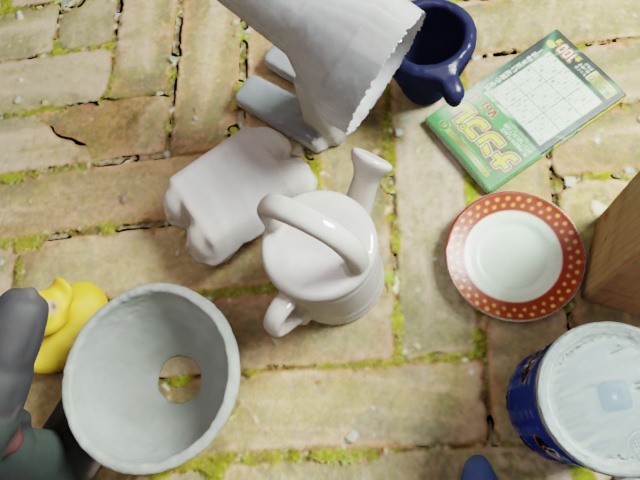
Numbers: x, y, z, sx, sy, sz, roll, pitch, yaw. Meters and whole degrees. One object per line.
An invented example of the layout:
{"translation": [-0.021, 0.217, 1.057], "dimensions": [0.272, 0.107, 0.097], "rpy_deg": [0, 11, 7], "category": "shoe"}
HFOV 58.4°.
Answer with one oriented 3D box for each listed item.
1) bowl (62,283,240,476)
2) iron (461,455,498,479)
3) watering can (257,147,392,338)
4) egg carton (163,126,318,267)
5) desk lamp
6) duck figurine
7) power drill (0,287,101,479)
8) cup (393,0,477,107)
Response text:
{"translation": [-0.147, 0.130, 0.539], "dimensions": [0.167, 0.075, 0.167], "rpy_deg": [-2, 72, 8], "category": "bowl"}
{"translation": [0.126, 0.299, 0.408], "dimensions": [0.118, 0.141, 0.258], "rpy_deg": [-20, 70, 2], "category": "iron"}
{"translation": [0.003, 0.001, 0.495], "dimensions": [0.100, 0.194, 0.173], "rpy_deg": [7, 74, 11], "category": "watering can"}
{"translation": [-0.083, -0.047, 0.589], "dimensions": [0.150, 0.069, 0.107], "rpy_deg": [-36, 71, -4], "category": "egg carton"}
{"translation": [-0.008, -0.169, 0.541], "dimensions": [0.203, 0.214, 0.118], "rpy_deg": [31, 79, 17], "category": "desk lamp"}
{"translation": [-0.270, 0.082, 0.567], "dimensions": [0.077, 0.086, 0.105], "rpy_deg": [33, 80, 17], "category": "duck figurine"}
{"translation": [-0.251, 0.158, 0.475], "dimensions": [0.075, 0.208, 0.230], "rpy_deg": [26, 78, 16], "category": "power drill"}
{"translation": [0.116, -0.172, 0.586], "dimensions": [0.091, 0.095, 0.117], "rpy_deg": [-22, 70, 1], "category": "cup"}
